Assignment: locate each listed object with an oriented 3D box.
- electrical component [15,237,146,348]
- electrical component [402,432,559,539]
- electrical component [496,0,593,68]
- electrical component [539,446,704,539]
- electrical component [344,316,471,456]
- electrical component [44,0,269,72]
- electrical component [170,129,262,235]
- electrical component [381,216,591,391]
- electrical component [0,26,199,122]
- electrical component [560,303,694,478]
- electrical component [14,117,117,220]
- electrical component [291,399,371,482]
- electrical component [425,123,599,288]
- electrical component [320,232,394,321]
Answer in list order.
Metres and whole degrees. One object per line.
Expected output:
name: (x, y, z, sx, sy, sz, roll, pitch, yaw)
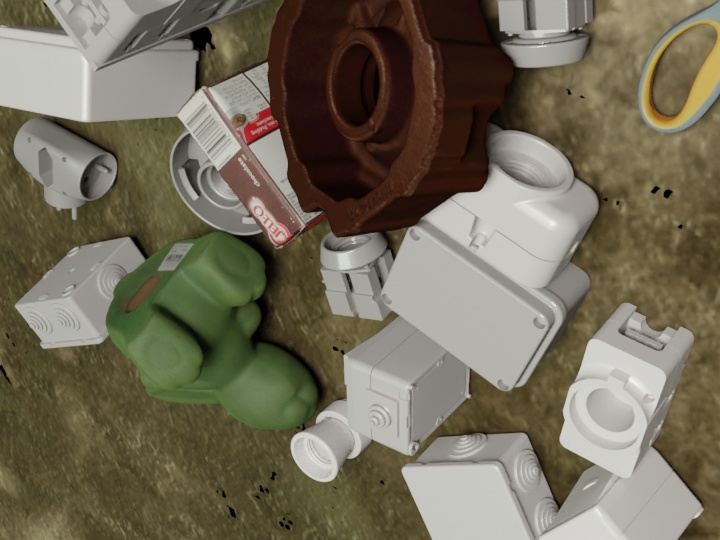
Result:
electrical component: (-0.232, 0.018, 0.914, 0.100, 0.099, 0.048, -7, 124, 41)
electrical component: (0.091, 0.166, 0.778, 0.100, 0.048, 0.099, -11, 108, 42)
electrical component: (0.100, -0.141, 0.584, 0.066, 0.048, 0.055, 7, 113, 36)
electrical component: (0.161, 0.162, 0.685, 0.061, 0.096, 0.061, 51, 136, 7)
electrical component: (0.028, 0.077, 0.740, 0.061, 0.096, 0.061, 20, 127, 31)
electrical component: (-0.100, -0.199, 0.607, 0.060, 0.186, 0.105, -32, 94, 45)
electrical component: (-0.086, -0.077, 0.777, 0.099, 0.064, 0.099, 14, 130, 17)
electrical component: (0.078, 0.013, 0.688, 0.113, 0.057, 0.078, 36, 133, 16)
electrical component: (-0.190, -0.140, 0.767, 0.109, 0.109, 0.056, 14, 107, 33)
electrical component: (0.161, 0.076, 0.661, 0.050, 0.056, 0.089, 26, 130, 24)
electrical component: (-0.247, -0.078, 0.903, 0.077, 0.043, 0.079, 28, 130, 23)
electrical component: (-0.020, 0.132, 0.843, 0.045, 0.055, 0.045, 20, 127, 29)
electrical component: (0.090, -0.043, 0.645, 0.095, 0.054, 0.059, 36, 133, 16)
electrical component: (0.000, 0.000, 0.752, 0.066, 0.048, 0.055, 6, 127, 36)
